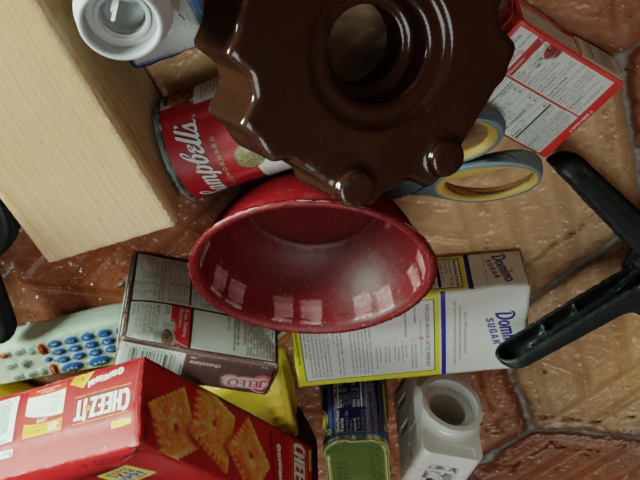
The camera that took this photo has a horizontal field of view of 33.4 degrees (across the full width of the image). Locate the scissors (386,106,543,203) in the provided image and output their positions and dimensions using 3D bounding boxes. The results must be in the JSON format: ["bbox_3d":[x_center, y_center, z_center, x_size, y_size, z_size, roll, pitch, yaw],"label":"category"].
[{"bbox_3d":[0.043,-0.047,0.701,0.202,0.016,0.096,-4,143,14],"label":"scissors"}]

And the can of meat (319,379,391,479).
[{"bbox_3d":[0.030,0.157,0.868,0.057,0.084,0.102,-5,134,2],"label":"can of meat"}]

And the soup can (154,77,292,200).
[{"bbox_3d":[-0.042,-0.071,0.660,0.102,0.068,0.068,-16,132,12],"label":"soup can"}]

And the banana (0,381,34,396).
[{"bbox_3d":[-0.300,0.121,0.859,0.197,0.037,0.070,9,152,-9],"label":"banana"}]

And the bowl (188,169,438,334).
[{"bbox_3d":[-0.005,0.001,0.705,0.162,0.055,0.162,0,146,0],"label":"bowl"}]

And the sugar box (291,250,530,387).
[{"bbox_3d":[0.066,0.060,0.804,0.176,0.048,0.093,-6,133,-1],"label":"sugar box"}]

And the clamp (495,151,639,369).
[{"bbox_3d":[0.230,0.010,0.752,0.209,0.036,0.165,-5,119,-14],"label":"clamp"}]

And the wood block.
[{"bbox_3d":[-0.163,-0.096,0.617,0.091,0.090,0.206,-16,132,13],"label":"wood block"}]

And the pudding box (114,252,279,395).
[{"bbox_3d":[-0.086,0.059,0.767,0.113,0.090,0.039,12,130,-12],"label":"pudding box"}]

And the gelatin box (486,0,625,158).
[{"bbox_3d":[0.130,-0.100,0.664,0.089,0.030,0.073,24,129,-24],"label":"gelatin box"}]

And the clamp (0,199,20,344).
[{"bbox_3d":[-0.245,0.004,0.742,0.120,0.039,0.172,27,129,-19],"label":"clamp"}]

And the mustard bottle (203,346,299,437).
[{"bbox_3d":[-0.117,0.131,0.855,0.191,0.058,0.096,-6,142,4],"label":"mustard bottle"}]

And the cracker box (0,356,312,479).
[{"bbox_3d":[-0.128,0.169,0.787,0.164,0.072,0.213,-18,145,26],"label":"cracker box"}]

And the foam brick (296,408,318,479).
[{"bbox_3d":[-0.034,0.193,0.905,0.053,0.078,0.051,-13,134,13],"label":"foam brick"}]
